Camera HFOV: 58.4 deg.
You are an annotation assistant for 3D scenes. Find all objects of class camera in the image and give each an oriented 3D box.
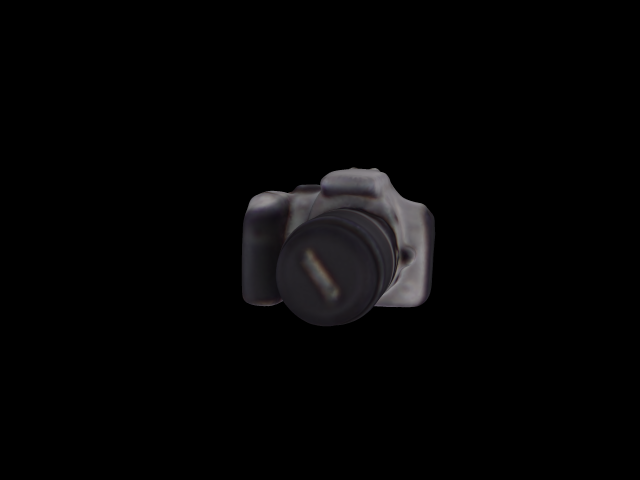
[{"bbox_3d":[0.004,0.001,0.400,0.143,0.101,0.137,3,10,15],"label":"camera"}]
